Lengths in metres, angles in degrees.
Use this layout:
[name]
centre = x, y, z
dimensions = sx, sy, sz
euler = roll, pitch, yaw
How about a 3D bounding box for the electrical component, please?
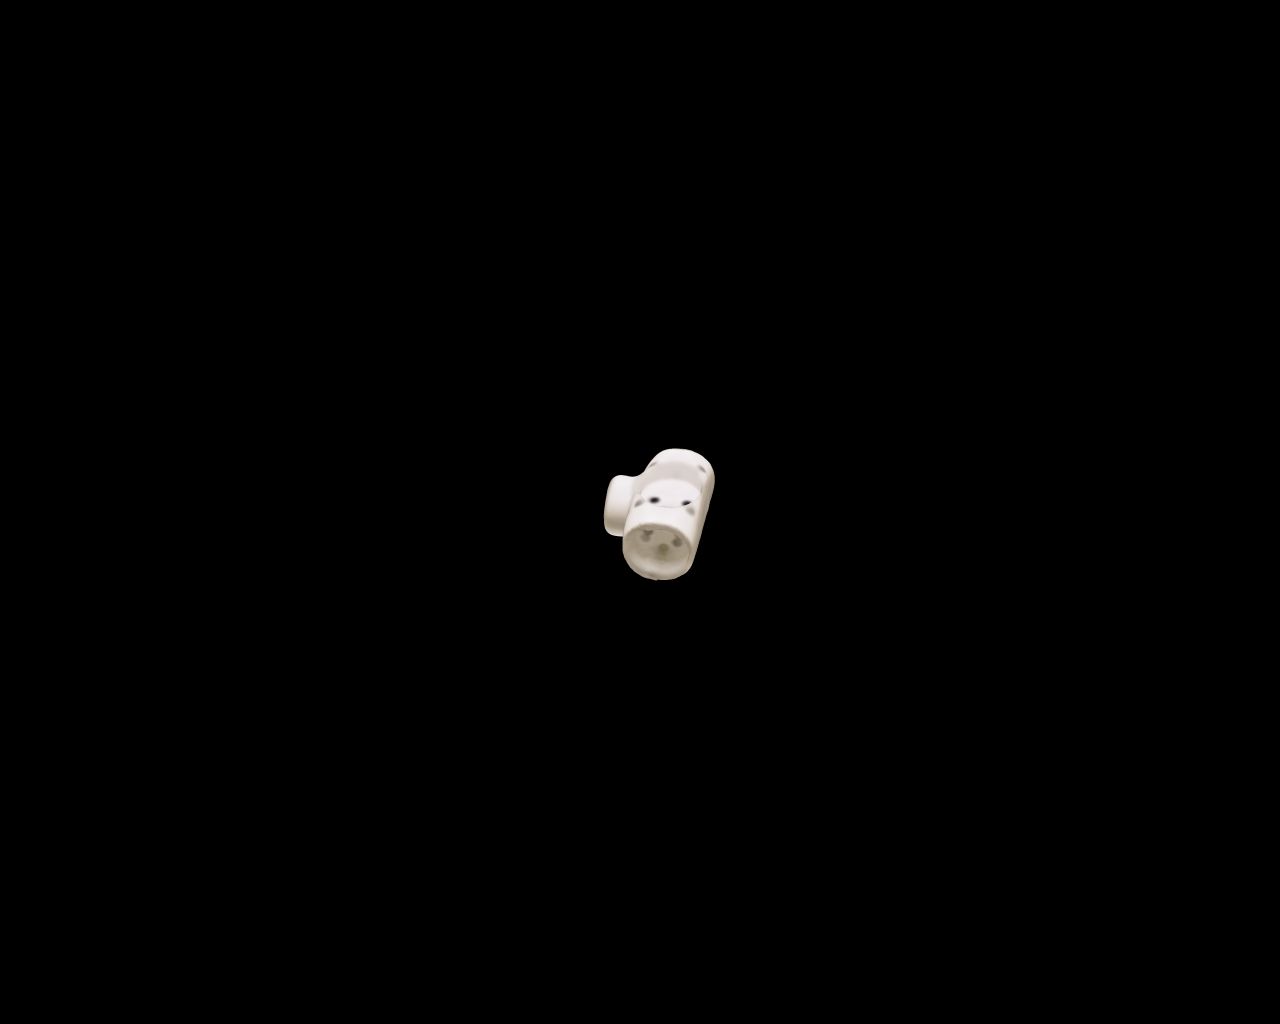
[electrical component]
centre = 0.001, -0.003, 0.650
dimensions = 0.079, 0.044, 0.077
euler = 8, 40, 10
